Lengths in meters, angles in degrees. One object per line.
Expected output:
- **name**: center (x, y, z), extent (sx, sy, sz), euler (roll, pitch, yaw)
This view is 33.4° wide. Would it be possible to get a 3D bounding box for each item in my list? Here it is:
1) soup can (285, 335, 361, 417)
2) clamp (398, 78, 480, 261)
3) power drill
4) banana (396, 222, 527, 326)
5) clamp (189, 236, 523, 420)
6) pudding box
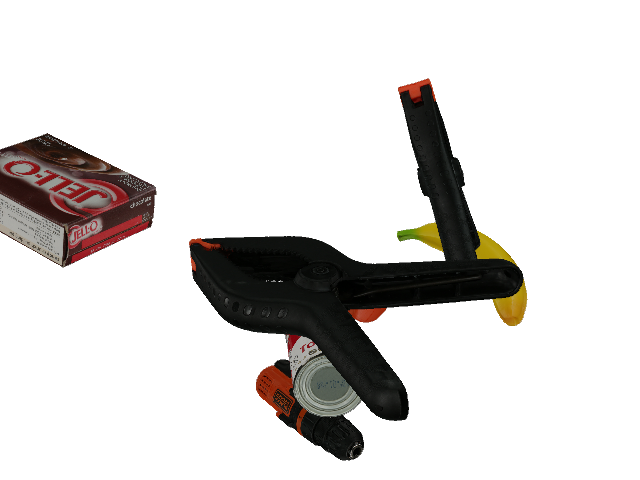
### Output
- **soup can**: center (0.004, 0.109, 0.985), extent (0.068, 0.068, 0.102), euler (0, 23, -5)
- **clamp**: center (0.101, -0.043, 0.874), extent (0.039, 0.171, 0.120), euler (-20, 21, 7)
- **power drill**: center (0.010, 0.141, 1.242), extent (0.057, 0.188, 0.185), euler (15, 11, -44)
- **banana**: center (0.162, 0.026, 1.106), extent (0.069, 0.037, 0.198), euler (-35, 39, -13)
- **clamp**: center (0.011, 0.031, 0.665), extent (0.210, 0.036, 0.164), euler (19, 34, 35)
- **pudding box**: center (-0.188, -0.031, 0.753), extent (0.114, 0.039, 0.089), euler (24, 30, 25)
